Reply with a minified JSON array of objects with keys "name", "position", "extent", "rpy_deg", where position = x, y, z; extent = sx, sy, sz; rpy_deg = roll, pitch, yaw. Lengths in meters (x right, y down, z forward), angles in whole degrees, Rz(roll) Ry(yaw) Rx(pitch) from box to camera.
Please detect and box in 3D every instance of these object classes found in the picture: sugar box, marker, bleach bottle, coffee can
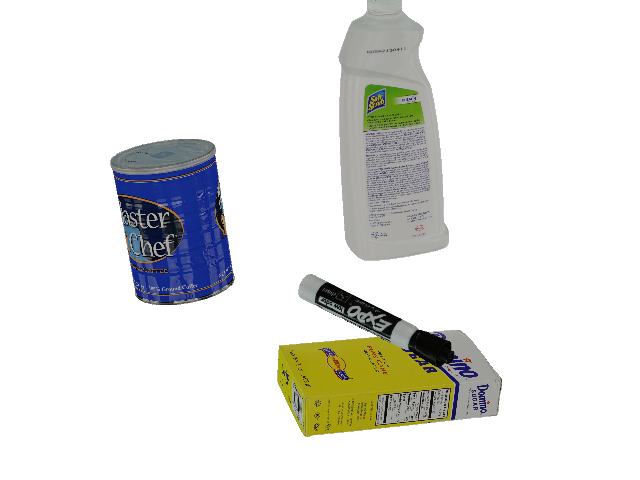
[{"name":"sugar box","position":[0.058,0.121,0.929],"extent":[0.176,0.048,0.093],"rpy_deg":[-6,26,-15]},{"name":"marker","position":[0.037,0.053,0.712],"extent":[0.121,0.020,0.020],"rpy_deg":[25,14,32]},{"name":"bleach bottle","position":[0.068,-0.107,0.979],"extent":[0.102,0.251,0.068],"rpy_deg":[-10,29,-14]},{"name":"coffee can","position":[-0.145,-0.020,1.058],"extent":[0.103,0.140,0.103],"rpy_deg":[-6,19,2]}]
